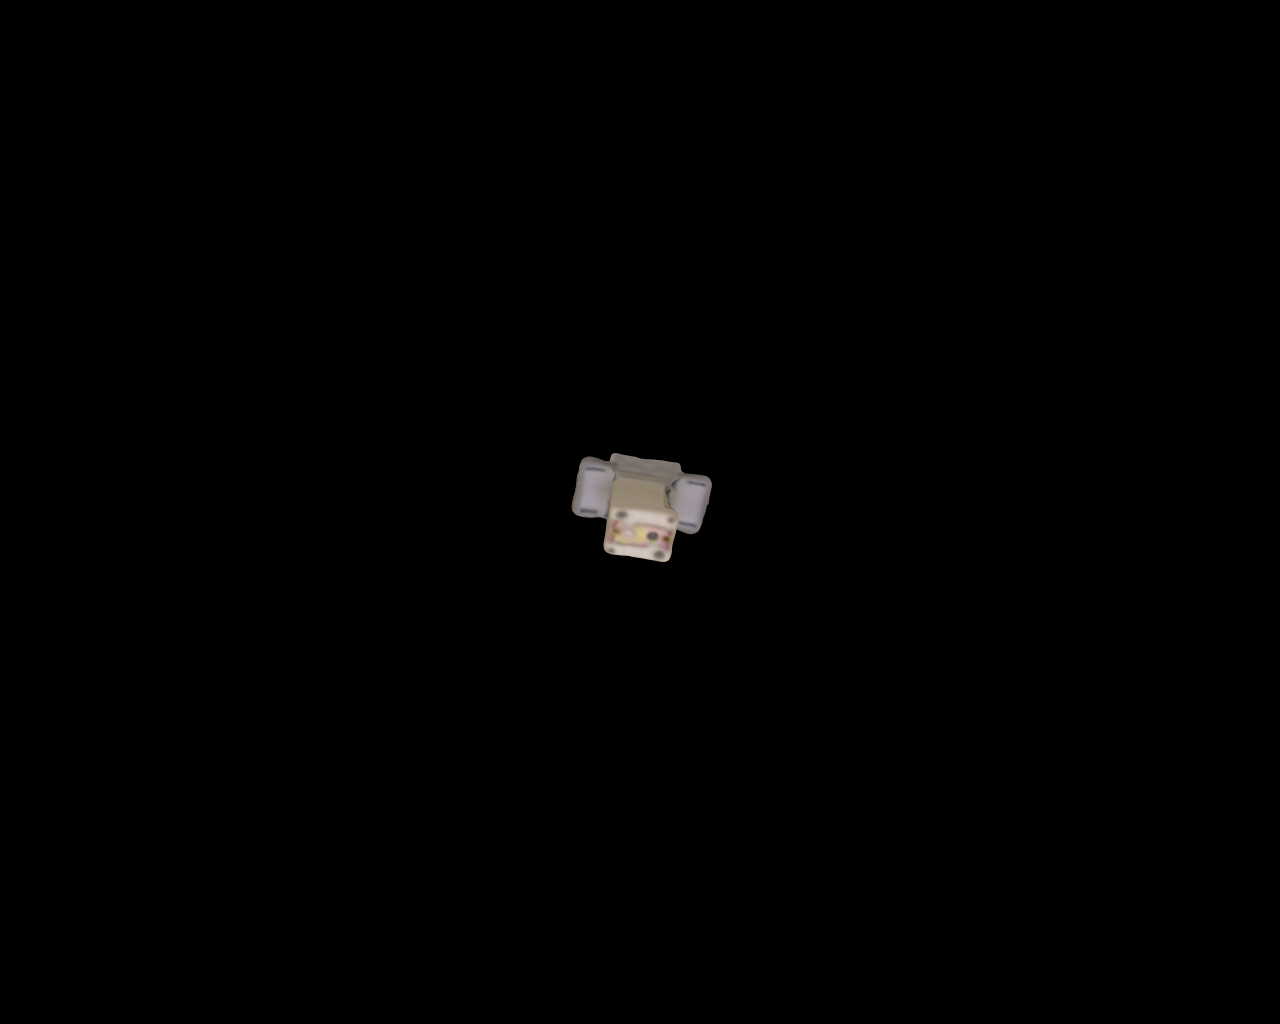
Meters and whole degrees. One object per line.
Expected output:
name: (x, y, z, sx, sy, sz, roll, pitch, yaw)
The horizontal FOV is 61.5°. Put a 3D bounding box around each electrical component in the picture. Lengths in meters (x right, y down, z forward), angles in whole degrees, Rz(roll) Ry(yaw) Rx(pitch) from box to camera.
electrical component: (0.001, -0.003, 0.650, 0.081, 0.042, 0.064, 8, 34, -5)
